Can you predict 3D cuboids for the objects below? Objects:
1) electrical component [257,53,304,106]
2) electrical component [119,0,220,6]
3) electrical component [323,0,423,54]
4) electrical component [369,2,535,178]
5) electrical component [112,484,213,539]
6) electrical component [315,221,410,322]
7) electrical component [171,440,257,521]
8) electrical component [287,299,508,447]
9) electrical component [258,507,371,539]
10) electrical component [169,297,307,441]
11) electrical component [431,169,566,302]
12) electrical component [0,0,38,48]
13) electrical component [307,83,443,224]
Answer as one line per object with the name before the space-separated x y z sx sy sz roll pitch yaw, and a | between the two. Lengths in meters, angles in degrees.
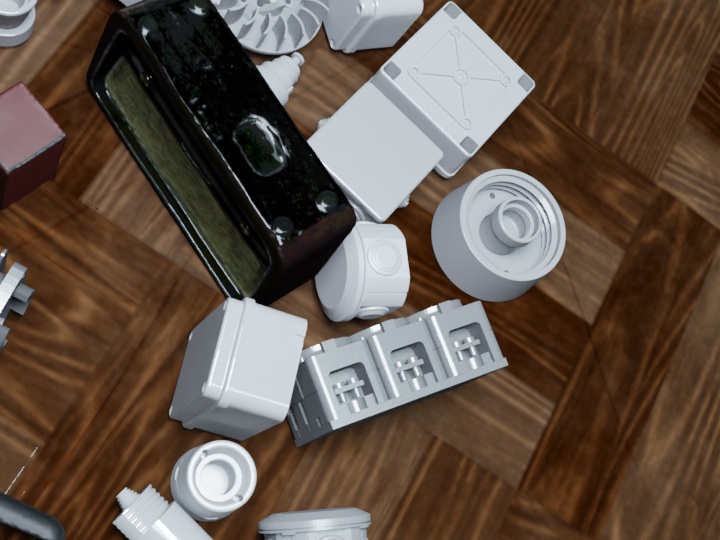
electrical component | -0.074 -0.150 0.880 0.040 0.040 0.078 43 64 -3
electrical component | -0.160 -0.244 0.850 0.061 0.096 0.061 39 54 -53
electrical component | -0.001 -0.251 0.920 0.057 0.078 0.113 -11 78 -27
electrical component | 0.076 -0.155 0.930 0.109 0.056 0.108 44 64 -3
electrical component | -0.138 0.183 0.746 0.081 0.043 0.043 46 63 -2
electrical component | 0.000 0.000 0.839 0.051 0.080 0.080 1 73 -26
electrical component | -0.104 0.149 0.768 0.055 0.047 0.055 6 71 -19
electrical component | 0.020 0.075 0.816 0.150 0.089 0.061 -17 80 -25
electrical component | -0.031 0.197 0.763 0.080 0.080 0.051 0 78 -21
electrical component | -0.089 0.072 0.762 0.057 0.113 0.078 19 67 -17
electrical component | 0.121 -0.033 0.905 0.108 0.060 0.108 7 71 -19
electrical component | -0.268 -0.199 0.813 0.045 0.055 0.045 6 71 -19
electrical component | 0.005 -0.090 0.886 0.100 0.048 0.099 44 64 -3
